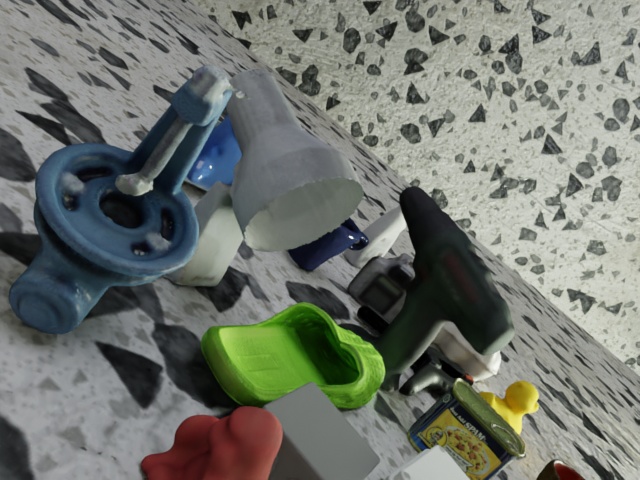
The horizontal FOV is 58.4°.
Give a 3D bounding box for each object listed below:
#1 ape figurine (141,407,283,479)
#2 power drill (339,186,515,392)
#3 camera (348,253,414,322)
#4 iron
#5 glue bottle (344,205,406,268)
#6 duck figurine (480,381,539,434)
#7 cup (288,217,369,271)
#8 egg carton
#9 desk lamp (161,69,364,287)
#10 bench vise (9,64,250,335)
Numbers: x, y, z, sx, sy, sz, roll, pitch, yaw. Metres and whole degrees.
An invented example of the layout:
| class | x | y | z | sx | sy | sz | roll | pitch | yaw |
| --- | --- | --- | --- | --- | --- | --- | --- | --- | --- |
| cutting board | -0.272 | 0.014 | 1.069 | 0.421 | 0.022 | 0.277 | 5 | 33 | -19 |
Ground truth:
| class | x | y | z | sx | sy | sz | roll | pitch | yaw |
| --- | --- | --- | --- | --- | --- | --- | --- | --- | --- |
| ape figurine | -0.059 | 0.138 | 0.354 | 0.076 | 0.092 | 0.078 | 37 | 16 | -11 |
| power drill | 0.117 | 0.073 | 0.713 | 0.076 | 0.208 | 0.229 | 17 | 28 | -55 |
| camera | 0.134 | 0.077 | 0.936 | 0.143 | 0.100 | 0.137 | 41 | 16 | 2 |
| iron | -0.160 | -0.168 | 0.841 | 0.119 | 0.141 | 0.257 | 26 | 21 | -41 |
| glue bottle | 0.121 | -0.021 | 1.031 | 0.078 | 0.173 | 0.037 | 17 | 28 | -54 |
| duck figurine | 0.284 | 0.245 | 0.860 | 0.105 | 0.086 | 0.077 | 31 | 18 | -29 |
| cup | 0.008 | 0.003 | 0.854 | 0.118 | 0.095 | 0.091 | 30 | 19 | -32 |
| egg carton | 0.248 | 0.172 | 0.999 | 0.150 | 0.069 | 0.107 | 42 | 16 | 5 |
| desk lamp | -0.084 | -0.051 | 0.572 | 0.202 | 0.213 | 0.118 | 49 | 18 | 28 |
| bench vise | -0.142 | -0.056 | 0.444 | 0.122 | 0.219 | 0.207 | 31 | 19 | -30 |
